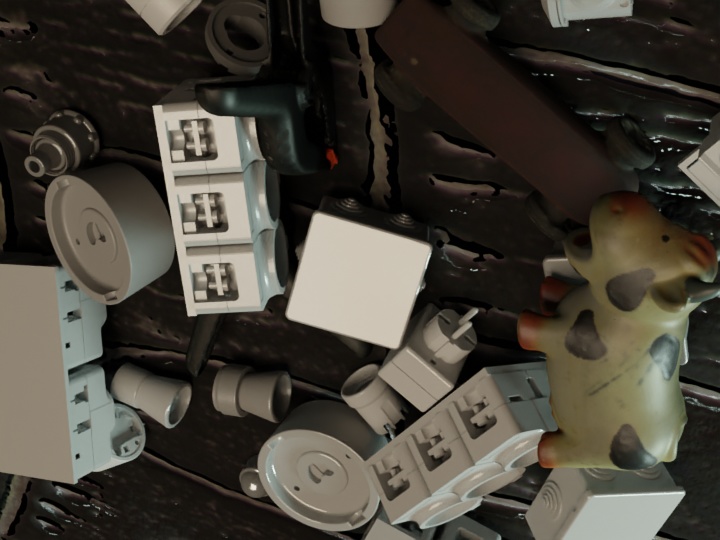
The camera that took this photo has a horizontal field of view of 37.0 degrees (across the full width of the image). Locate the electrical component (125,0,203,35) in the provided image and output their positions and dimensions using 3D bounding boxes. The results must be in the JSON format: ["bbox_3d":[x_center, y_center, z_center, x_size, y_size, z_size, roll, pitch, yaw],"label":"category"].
[{"bbox_3d":[-0.117,-0.227,0.714,0.073,0.052,0.138,46,126,-9],"label":"electrical component"}]

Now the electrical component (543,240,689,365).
[{"bbox_3d":[0.181,0.017,0.747,0.100,0.048,0.099,-2,119,23],"label":"electrical component"}]

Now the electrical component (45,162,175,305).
[{"bbox_3d":[-0.193,-0.033,0.855,0.108,0.060,0.108,23,127,35],"label":"electrical component"}]

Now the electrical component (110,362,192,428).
[{"bbox_3d":[-0.189,0.109,0.961,0.065,0.044,0.044,21,126,15],"label":"electrical component"}]

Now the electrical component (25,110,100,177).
[{"bbox_3d":[-0.237,-0.094,0.840,0.048,0.062,0.048,10,124,16],"label":"electrical component"}]

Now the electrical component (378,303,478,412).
[{"bbox_3d":[0.062,0.055,0.809,0.047,0.065,0.076,41,126,-5],"label":"electrical component"}]

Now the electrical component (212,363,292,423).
[{"bbox_3d":[-0.092,0.104,0.915,0.055,0.045,0.045,6,122,19],"label":"electrical component"}]

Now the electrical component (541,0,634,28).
[{"bbox_3d":[0.132,-0.183,0.624,0.051,0.080,0.080,0,120,16],"label":"electrical component"}]

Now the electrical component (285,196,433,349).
[{"bbox_3d":[0.000,0.000,0.793,0.100,0.048,0.099,16,113,-2],"label":"electrical component"}]

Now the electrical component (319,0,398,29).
[{"bbox_3d":[-0.002,-0.187,0.692,0.055,0.055,0.047,9,127,17],"label":"electrical component"}]

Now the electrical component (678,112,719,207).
[{"bbox_3d":[0.269,-0.053,0.659,0.121,0.063,0.079,42,126,-7],"label":"electrical component"}]

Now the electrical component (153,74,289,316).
[{"bbox_3d":[-0.092,-0.054,0.757,0.062,0.089,0.150,-3,111,7],"label":"electrical component"}]

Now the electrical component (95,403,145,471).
[{"bbox_3d":[-0.237,0.158,1.002,0.047,0.055,0.055,-28,107,37],"label":"electrical component"}]

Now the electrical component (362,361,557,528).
[{"bbox_3d":[0.088,0.136,0.823,0.150,0.089,0.061,-44,60,36],"label":"electrical component"}]

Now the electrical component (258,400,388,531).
[{"bbox_3d":[-0.026,0.160,0.913,0.108,0.060,0.108,10,123,16],"label":"electrical component"}]

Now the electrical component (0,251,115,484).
[{"bbox_3d":[-0.279,0.081,0.936,0.105,0.060,0.186,3,102,25],"label":"electrical component"}]

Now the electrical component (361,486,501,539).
[{"bbox_3d":[0.039,0.282,0.963,0.105,0.060,0.186,28,127,4],"label":"electrical component"}]

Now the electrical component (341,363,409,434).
[{"bbox_3d":[0.013,0.106,0.877,0.040,0.040,0.046,-24,114,32],"label":"electrical component"}]

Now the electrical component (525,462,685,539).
[{"bbox_3d":[0.185,0.180,0.825,0.100,0.048,0.099,3,130,-23],"label":"electrical component"}]
